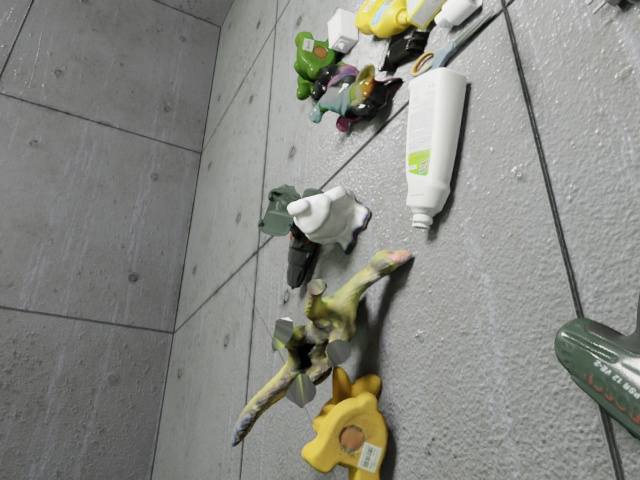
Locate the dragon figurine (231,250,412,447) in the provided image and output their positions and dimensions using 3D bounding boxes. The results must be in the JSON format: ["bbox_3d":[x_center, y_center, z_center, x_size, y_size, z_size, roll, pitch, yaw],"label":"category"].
[{"bbox_3d":[0.008,0.166,0.881,0.123,0.244,0.405,43,108,13],"label":"dragon figurine"}]

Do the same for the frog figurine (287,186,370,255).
[{"bbox_3d":[0.003,-0.051,1.020,0.135,0.159,0.125,-49,35,45],"label":"frog figurine"}]
